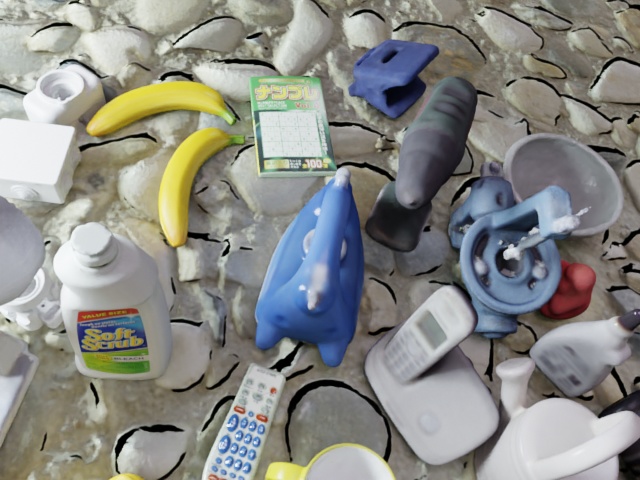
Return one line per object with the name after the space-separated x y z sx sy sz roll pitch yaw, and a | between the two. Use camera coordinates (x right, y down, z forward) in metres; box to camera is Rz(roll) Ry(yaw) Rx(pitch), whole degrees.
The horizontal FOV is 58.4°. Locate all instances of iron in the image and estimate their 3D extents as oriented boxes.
0.006 0.002 0.654 0.118 0.141 0.258 14 59 -2 | iron

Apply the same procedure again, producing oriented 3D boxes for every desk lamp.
-0.326 0.082 0.507 0.118 0.213 0.203 12 59 -3 | desk lamp

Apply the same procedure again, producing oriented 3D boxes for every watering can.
0.224 0.199 0.549 0.172 0.194 0.101 41 62 14 | watering can

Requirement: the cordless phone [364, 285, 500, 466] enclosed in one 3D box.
0.126 0.135 0.574 0.094 0.185 0.147 -27 68 -23 | cordless phone

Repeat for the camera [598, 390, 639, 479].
0.385 0.226 0.617 0.143 0.101 0.136 -23 67 -21 | camera

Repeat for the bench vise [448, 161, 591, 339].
0.209 -0.015 0.655 0.122 0.220 0.207 -12 63 -16 | bench vise

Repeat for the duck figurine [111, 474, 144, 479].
-0.192 0.255 0.506 0.077 0.086 0.105 29 60 8 | duck figurine

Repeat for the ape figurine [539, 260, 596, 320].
0.305 0.057 0.705 0.076 0.092 0.078 32 60 9 | ape figurine

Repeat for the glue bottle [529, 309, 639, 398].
0.298 0.115 0.624 0.037 0.173 0.078 -31 69 -24 | glue bottle

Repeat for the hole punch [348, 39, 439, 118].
0.107 -0.253 0.849 0.101 0.091 0.109 36 61 11 | hole punch

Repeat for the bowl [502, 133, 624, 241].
0.318 -0.061 0.786 0.167 0.075 0.167 5 60 -7 | bowl

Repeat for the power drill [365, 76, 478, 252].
0.119 -0.078 0.682 0.075 0.208 0.230 24 59 4 | power drill
